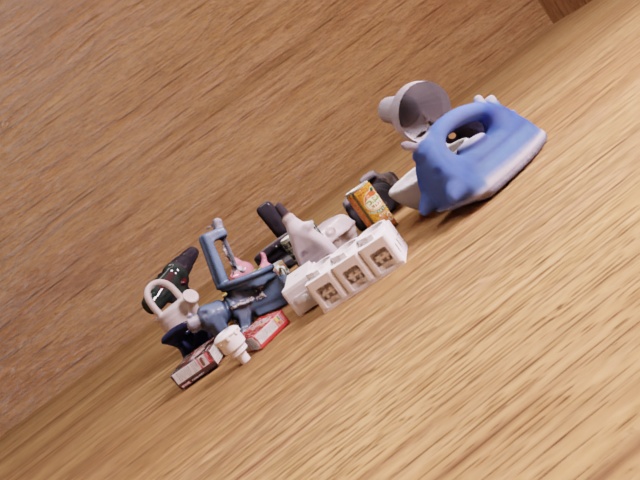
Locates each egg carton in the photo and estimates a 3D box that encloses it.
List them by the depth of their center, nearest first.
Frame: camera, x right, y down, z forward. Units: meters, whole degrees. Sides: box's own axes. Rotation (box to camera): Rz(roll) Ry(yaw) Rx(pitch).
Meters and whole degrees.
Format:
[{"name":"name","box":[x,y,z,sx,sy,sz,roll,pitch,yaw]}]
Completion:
[{"name":"egg carton","box":[0.012,0.005,1.285,0.150,0.069,0.107,-40,8,-25]}]

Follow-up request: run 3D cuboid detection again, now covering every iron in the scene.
[{"name":"iron","box":[0.241,-0.152,0.892,0.259,0.141,0.118,-40,8,-23]}]

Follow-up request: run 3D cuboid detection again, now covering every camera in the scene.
[{"name":"camera","box":[0.118,-0.095,1.294,0.143,0.101,0.137,-35,7,12]}]

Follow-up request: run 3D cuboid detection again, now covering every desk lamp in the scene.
[{"name":"desk lamp","box":[0.211,-0.221,1.203,0.118,0.213,0.203,-38,7,-9]}]

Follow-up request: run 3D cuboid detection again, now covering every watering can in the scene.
[{"name":"watering can","box":[-0.349,0.175,1.410,0.172,0.194,0.101,-34,8,18]}]

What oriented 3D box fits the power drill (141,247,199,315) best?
[{"name":"power drill","box":[-0.367,0.154,1.583,0.075,0.208,0.230,-29,11,47]}]

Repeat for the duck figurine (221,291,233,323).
[{"name":"duck figurine","box":[-0.202,0.140,1.370,0.104,0.086,0.077,-37,7,-3]}]

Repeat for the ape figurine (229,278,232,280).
[{"name":"ape figurine","box":[-0.239,0.137,1.548,0.076,0.092,0.078,-32,8,32]}]

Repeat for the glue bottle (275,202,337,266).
[{"name":"glue bottle","box":[-0.027,0.001,1.067,0.078,0.173,0.037,-34,8,19]}]

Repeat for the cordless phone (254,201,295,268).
[{"name":"cordless phone","box":[-0.133,-0.003,1.571,0.147,0.185,0.094,-36,7,5]}]

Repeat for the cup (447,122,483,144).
[{"name":"cup","box":[0.302,-0.200,1.104,0.117,0.095,0.092,-32,9,35]}]

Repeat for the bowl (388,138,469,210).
[{"name":"bowl","box":[0.208,-0.103,1.008,0.167,0.075,0.167,-36,7,5]}]

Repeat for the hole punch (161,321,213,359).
[{"name":"hole punch","box":[-0.273,0.209,1.242,0.108,0.091,0.101,-33,8,24]}]

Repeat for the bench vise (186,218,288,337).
[{"name":"bench vise","box":[-0.176,0.078,1.093,0.121,0.220,0.208,-28,11,48]}]

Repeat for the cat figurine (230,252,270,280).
[{"name":"cat figurine","box":[-0.176,0.083,1.488,0.128,0.118,0.067,-40,8,-29]}]
